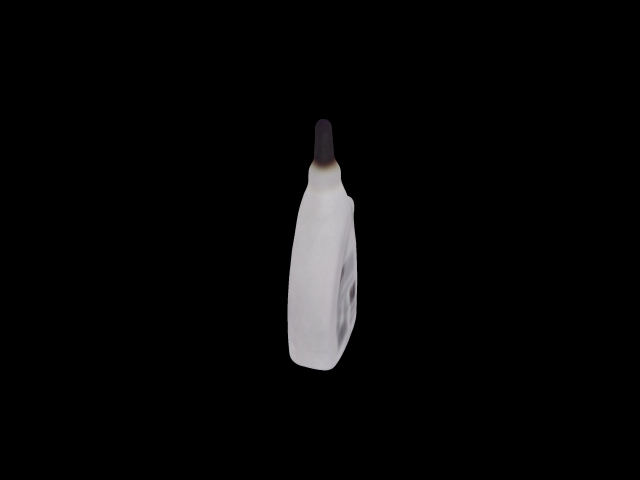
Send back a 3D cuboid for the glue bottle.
[{"bbox_3d":[0.004,0.001,0.400,0.037,0.173,0.078,8,28,16],"label":"glue bottle"}]
